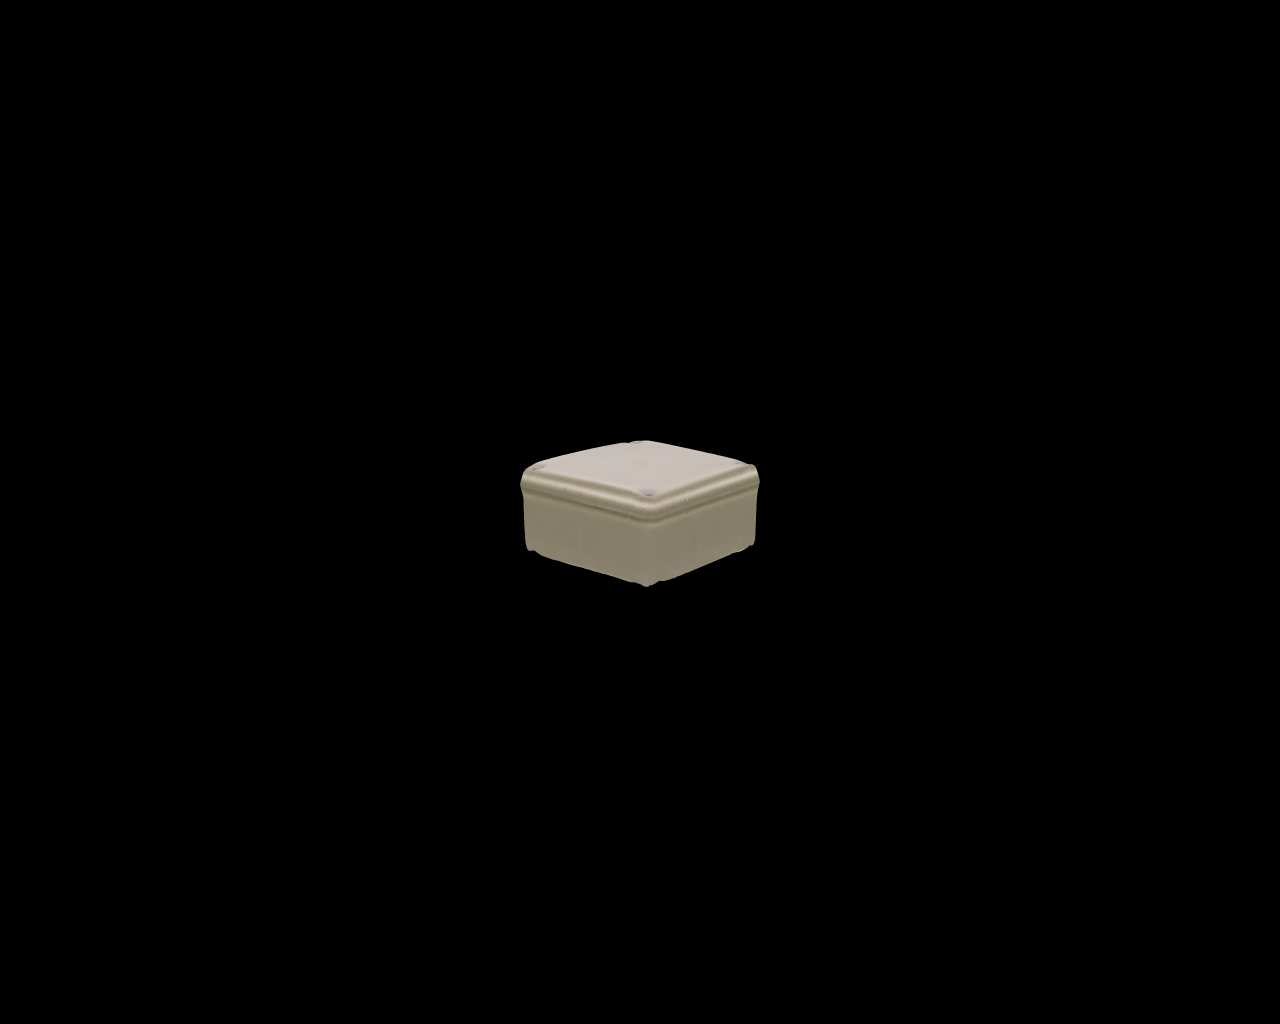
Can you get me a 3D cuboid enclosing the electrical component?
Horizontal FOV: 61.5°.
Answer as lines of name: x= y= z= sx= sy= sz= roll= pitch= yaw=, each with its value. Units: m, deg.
electrical component: x=0.001 y=-0.003 z=0.650 sx=0.109 sy=0.056 sz=0.109 roll=15 pitch=22 yaw=40
